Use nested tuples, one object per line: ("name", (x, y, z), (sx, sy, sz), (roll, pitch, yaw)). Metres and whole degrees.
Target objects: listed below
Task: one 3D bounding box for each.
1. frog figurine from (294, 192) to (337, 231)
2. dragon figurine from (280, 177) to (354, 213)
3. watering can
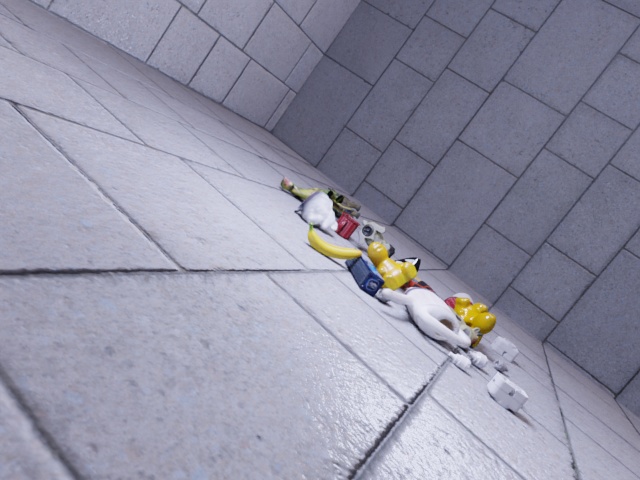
("frog figurine", (0.006, -0.096, 1.907), (0.159, 0.120, 0.140), (45, 43, 1))
("dragon figurine", (-0.031, -0.201, 2.281), (0.245, 0.122, 0.408), (32, 8, 31))
("watering can", (0.308, 0.206, 1.551), (0.345, 0.103, 0.227), (34, 9, -14))
